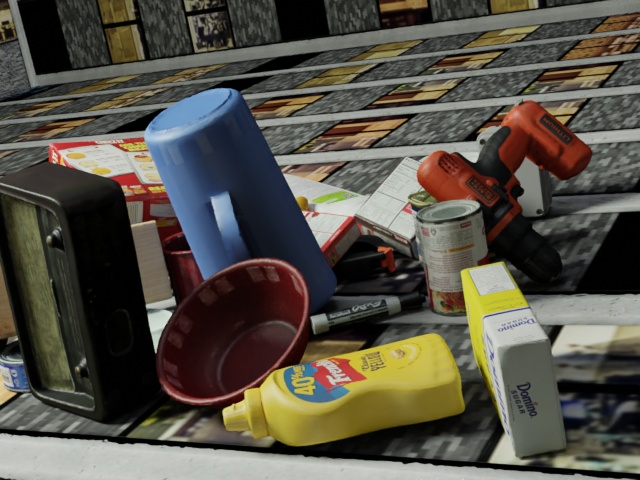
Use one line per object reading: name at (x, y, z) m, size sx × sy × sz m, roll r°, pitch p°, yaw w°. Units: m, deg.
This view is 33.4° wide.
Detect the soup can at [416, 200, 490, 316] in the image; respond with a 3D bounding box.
soup can at (0.137, 0.017, 1.079) m, size 0.068 × 0.102 × 0.068 m, roll -10°, pitch 16°, yaw 3°

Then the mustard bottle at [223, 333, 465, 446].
mustard bottle at (0.016, 0.128, 0.874) m, size 0.191 × 0.058 × 0.096 m, roll -12°, pitch 20°, yaw -3°

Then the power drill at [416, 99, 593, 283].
power drill at (0.218, -0.059, 1.152) m, size 0.187 × 0.184 × 0.057 m, roll -41°, pitch -9°, yaw -38°

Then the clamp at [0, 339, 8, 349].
clamp at (-0.413, 0.142, 1.132) m, size 0.164 × 0.036 × 0.210 m, roll -13°, pitch 16°, yaw -14°

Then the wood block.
wood block at (-0.278, 0.046, 1.170) m, size 0.205 × 0.091 × 0.090 m, roll -13°, pitch 1°, yaw -22°

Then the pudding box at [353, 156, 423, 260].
pudding box at (0.109, -0.041, 1.279) m, size 0.090 × 0.039 × 0.113 m, roll 26°, pitch 61°, yaw 33°

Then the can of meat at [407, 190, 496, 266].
can of meat at (0.156, -0.018, 1.209) m, size 0.102 × 0.084 × 0.057 m, roll -15°, pitch 18°, yaw -14°

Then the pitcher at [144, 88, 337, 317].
pitcher at (-0.083, -0.024, 1.095) m, size 0.149 × 0.243 × 0.144 m, roll 5°, pitch 37°, yaw 46°

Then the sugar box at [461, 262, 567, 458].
sugar box at (0.151, 0.090, 0.853) m, size 0.048 × 0.093 × 0.176 m, roll -11°, pitch 16°, yaw 5°

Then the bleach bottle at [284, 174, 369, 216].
bleach bottle at (0.001, -0.034, 1.401) m, size 0.102 × 0.068 × 0.251 m, roll -24°, pitch 24°, yaw -32°

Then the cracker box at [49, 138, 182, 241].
cracker box at (-0.235, -0.064, 1.355) m, size 0.163 × 0.072 × 0.214 m, roll -6°, pitch 25°, yaw -29°

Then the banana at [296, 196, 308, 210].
banana at (-0.096, 0.003, 1.332) m, size 0.197 × 0.070 × 0.037 m, roll -21°, pitch -25°, yaw -9°

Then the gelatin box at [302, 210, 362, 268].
gelatin box at (-0.008, 0.001, 1.233) m, size 0.089 × 0.030 × 0.073 m, roll 8°, pitch 44°, yaw 41°

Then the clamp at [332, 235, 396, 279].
clamp at (0.022, 0.012, 1.269) m, size 0.172 × 0.039 × 0.120 m, roll 2°, pitch 34°, yaw 32°

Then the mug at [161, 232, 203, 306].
mug at (-0.133, 0.032, 1.232) m, size 0.093 × 0.081 × 0.117 m, roll -12°, pitch 17°, yaw -3°

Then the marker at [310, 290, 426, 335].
marker at (0.050, 0.073, 1.094) m, size 0.121 × 0.020 × 0.020 m, roll -14°, pitch 17°, yaw -8°

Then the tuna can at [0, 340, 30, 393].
tuna can at (-0.291, 0.125, 1.114) m, size 0.086 × 0.034 × 0.086 m, roll -10°, pitch 17°, yaw 3°

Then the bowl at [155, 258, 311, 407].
bowl at (-0.068, 0.095, 0.973) m, size 0.162 × 0.055 × 0.162 m, roll -21°, pitch 41°, yaw 19°
